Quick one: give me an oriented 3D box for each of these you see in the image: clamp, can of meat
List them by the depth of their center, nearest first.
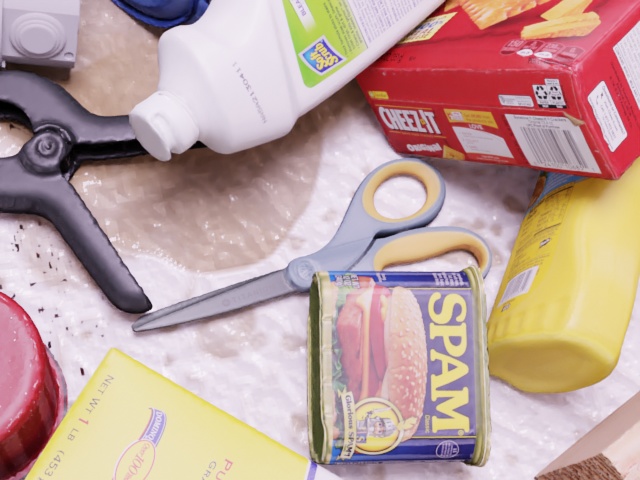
[{"bbox_3d":[0.038,0.064,0.542,0.084,0.057,0.102,1,81,-8],"label":"can of meat"},{"bbox_3d":[-0.133,-0.049,0.572,0.171,0.039,0.120,32,66,3],"label":"clamp"}]

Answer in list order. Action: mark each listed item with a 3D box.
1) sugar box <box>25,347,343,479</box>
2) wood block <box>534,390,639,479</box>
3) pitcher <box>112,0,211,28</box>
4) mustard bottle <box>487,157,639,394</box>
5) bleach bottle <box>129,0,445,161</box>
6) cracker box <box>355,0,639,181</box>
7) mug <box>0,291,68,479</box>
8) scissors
[{"bbox_3d":[-0.048,0.136,0.511,0.176,0.048,0.093,28,66,3],"label":"sugar box"},{"bbox_3d":[0.226,0.094,0.552,0.205,0.091,0.090,-33,78,-21],"label":"wood block"},{"bbox_3d":[-0.030,-0.231,0.622,0.145,0.149,0.242,28,58,37],"label":"pitcher"},{"bbox_3d":[0.145,-0.015,0.577,0.058,0.096,0.191,26,66,-8],"label":"mustard bottle"},{"bbox_3d":[-0.002,-0.133,0.552,0.250,0.068,0.102,-43,117,-24],"label":"bleach bottle"},{"bbox_3d":[0.147,-0.130,0.586,0.213,0.164,0.072,-44,121,-21],"label":"cracker box"},{"bbox_3d":[-0.177,0.062,0.497,0.117,0.082,0.093,32,67,3],"label":"mug"},{"bbox_3d":[-0.004,0.001,0.588,0.201,0.016,0.096,-2,67,-11],"label":"scissors"}]
